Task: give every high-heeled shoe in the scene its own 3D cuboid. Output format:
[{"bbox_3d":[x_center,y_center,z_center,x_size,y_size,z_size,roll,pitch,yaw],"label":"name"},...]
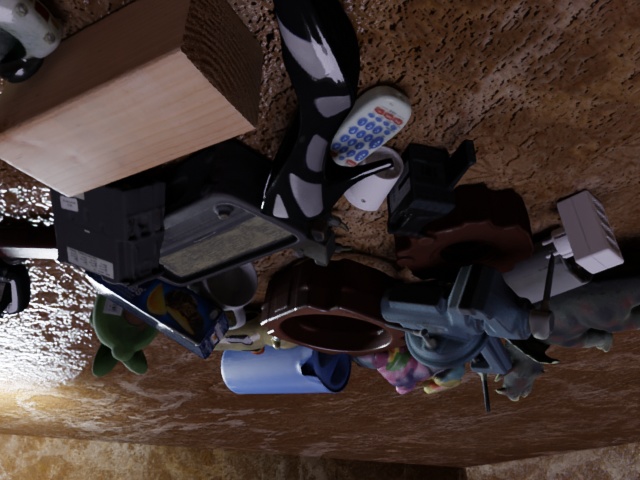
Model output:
[{"bbox_3d":[-0.031,-0.107,0.446,0.145,0.086,0.248,-13,138,18],"label":"high-heeled shoe"}]

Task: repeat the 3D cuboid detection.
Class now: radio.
[{"bbox_3d":[-0.137,-0.021,0.628,0.230,0.073,0.131,-21,145,33],"label":"radio"}]

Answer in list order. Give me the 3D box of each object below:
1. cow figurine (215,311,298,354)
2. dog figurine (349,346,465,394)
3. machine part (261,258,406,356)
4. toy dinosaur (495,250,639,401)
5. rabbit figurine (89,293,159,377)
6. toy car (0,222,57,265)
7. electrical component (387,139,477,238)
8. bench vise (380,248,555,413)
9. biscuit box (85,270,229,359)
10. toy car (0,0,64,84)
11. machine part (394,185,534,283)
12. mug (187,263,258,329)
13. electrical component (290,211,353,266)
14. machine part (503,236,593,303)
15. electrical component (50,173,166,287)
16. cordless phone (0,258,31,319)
[{"bbox_3d":[-0.123,0.156,0.946,0.195,0.085,0.127,3,157,-3],"label":"cow figurine"},{"bbox_3d":[0.164,0.215,1.024,0.192,0.108,0.219,-13,146,23],"label":"dog figurine"},{"bbox_3d":[0.028,0.107,0.827,0.201,0.087,0.201,25,148,-27],"label":"machine part"},{"bbox_3d":[0.383,0.096,0.773,0.192,0.131,0.404,-1,145,-27],"label":"toy dinosaur"},{"bbox_3d":[-0.308,0.136,0.864,0.121,0.159,0.170,4,168,-26],"label":"rabbit figurine"},{"bbox_3d":[-0.349,0.001,0.693,0.202,0.053,0.089,1,157,6],"label":"toy car"},{"bbox_3d":[0.111,-0.059,0.558,0.048,0.075,0.119,7,154,-14],"label":"electrical component"},{"bbox_3d":[0.205,0.120,0.707,0.224,0.129,0.240,-9,137,31],"label":"bench vise"},{"bbox_3d":[-0.224,0.082,0.739,0.203,0.059,0.062,28,153,13],"label":"biscuit box"},{"bbox_3d":[-0.298,-0.152,0.416,0.202,0.056,0.073,-7,156,16],"label":"toy car"},{"bbox_3d":[0.182,0.000,0.683,0.179,0.056,0.179,-1,152,-1],"label":"machine part"},{"bbox_3d":[-0.145,0.077,0.785,0.081,0.109,0.107,-26,-178,-37],"label":"mug"},{"bbox_3d":[-0.002,-0.003,0.696,0.078,0.045,0.102,22,155,22],"label":"electrical component"},{"bbox_3d":[0.285,0.052,0.755,0.079,0.079,0.243,19,145,-29],"label":"machine part"},{"bbox_3d":[-0.219,-0.030,0.557,0.115,0.058,0.134,17,113,24],"label":"electrical component"},{"bbox_3d":[-0.524,0.084,0.840,0.147,0.088,0.184,7,162,-13],"label":"cordless phone"}]
